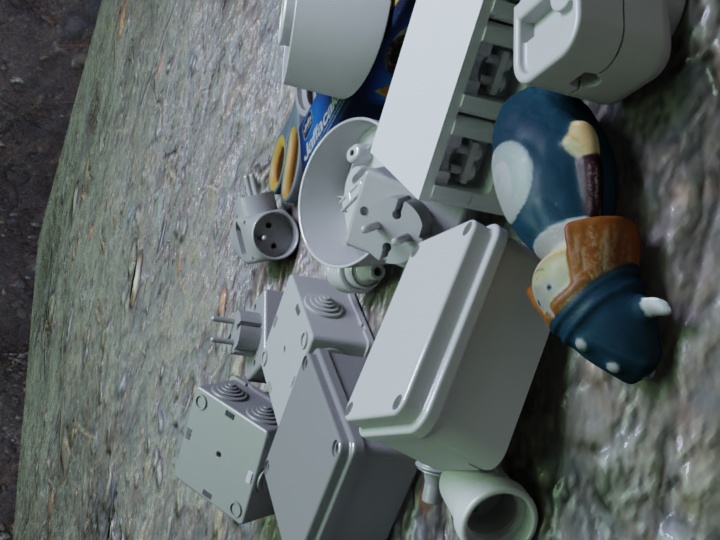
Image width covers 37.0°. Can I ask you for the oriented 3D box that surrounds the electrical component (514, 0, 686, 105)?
[{"bbox_3d":[0.110,-0.129,0.500,0.054,0.059,0.095,147,129,-62],"label":"electrical component"}]

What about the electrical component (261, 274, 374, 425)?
[{"bbox_3d":[-0.035,0.061,0.793,0.099,0.048,0.099,-114,39,-54],"label":"electrical component"}]

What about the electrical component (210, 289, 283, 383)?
[{"bbox_3d":[-0.086,0.054,0.887,0.047,0.077,0.065,132,142,-53],"label":"electrical component"}]

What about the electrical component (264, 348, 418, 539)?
[{"bbox_3d":[-0.014,0.126,0.703,0.108,0.056,0.108,-116,42,-56],"label":"electrical component"}]

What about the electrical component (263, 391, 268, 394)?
[{"bbox_3d":[-0.093,0.122,0.924,0.065,0.044,0.044,-13,68,62],"label":"electrical component"}]

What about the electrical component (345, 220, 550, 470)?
[{"bbox_3d":[0.047,0.038,0.542,0.078,0.057,0.113,-24,40,65],"label":"electrical component"}]

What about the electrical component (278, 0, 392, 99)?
[{"bbox_3d":[-0.019,-0.163,0.703,0.099,0.064,0.099,-173,90,-82],"label":"electrical component"}]

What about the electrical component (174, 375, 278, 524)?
[{"bbox_3d":[-0.097,0.144,0.861,0.100,0.048,0.099,27,108,33],"label":"electrical component"}]

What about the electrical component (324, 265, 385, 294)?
[{"bbox_3d":[0.000,0.000,0.753,0.061,0.035,0.035,-174,94,-66],"label":"electrical component"}]

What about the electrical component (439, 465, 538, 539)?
[{"bbox_3d":[0.063,0.117,0.540,0.046,0.040,0.040,-127,51,-69],"label":"electrical component"}]

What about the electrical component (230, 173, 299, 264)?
[{"bbox_3d":[-0.091,-0.048,0.971,0.077,0.043,0.079,-179,74,-68],"label":"electrical component"}]

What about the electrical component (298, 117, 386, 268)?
[{"bbox_3d":[0.008,-0.050,0.707,0.099,0.064,0.099,-7,82,62],"label":"electrical component"}]

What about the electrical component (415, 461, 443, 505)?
[{"bbox_3d":[0.045,0.099,0.597,0.035,0.035,0.061,-155,73,-68],"label":"electrical component"}]

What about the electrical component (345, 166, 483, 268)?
[{"bbox_3d":[0.025,-0.025,0.615,0.077,0.066,0.047,-24,-47,-65],"label":"electrical component"}]

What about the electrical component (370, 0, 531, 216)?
[{"bbox_3d":[0.068,-0.116,0.597,0.089,0.062,0.150,-126,50,-61],"label":"electrical component"}]

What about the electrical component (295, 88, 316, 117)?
[{"bbox_3d":[-0.017,-0.163,0.832,0.108,0.060,0.108,-170,90,-68],"label":"electrical component"}]
